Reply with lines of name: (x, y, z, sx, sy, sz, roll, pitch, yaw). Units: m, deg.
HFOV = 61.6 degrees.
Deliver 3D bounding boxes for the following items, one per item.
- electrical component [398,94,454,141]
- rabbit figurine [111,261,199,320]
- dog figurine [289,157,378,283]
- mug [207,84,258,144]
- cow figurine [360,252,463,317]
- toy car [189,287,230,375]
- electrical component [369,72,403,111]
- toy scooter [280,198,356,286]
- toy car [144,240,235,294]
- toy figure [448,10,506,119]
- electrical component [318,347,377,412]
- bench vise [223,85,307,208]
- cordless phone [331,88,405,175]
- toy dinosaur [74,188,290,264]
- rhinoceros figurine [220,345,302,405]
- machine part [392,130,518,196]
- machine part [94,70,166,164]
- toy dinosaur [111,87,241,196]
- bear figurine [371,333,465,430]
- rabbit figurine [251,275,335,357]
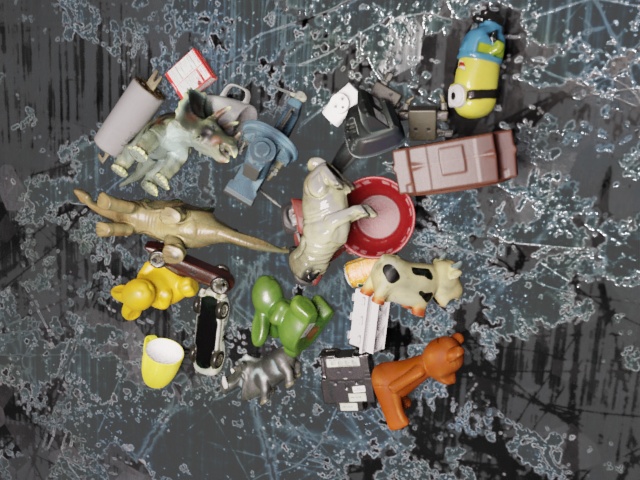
electrical component: (0.199, -0.231, 1.018, 0.102, 0.045, 0.078, -2, 126, 18)
rabbit figurine: (-0.374, 0.103, 1.160, 0.162, 0.173, 0.121, -23, 96, 13)
dog figurine: (-0.013, -0.035, 0.998, 0.190, 0.121, 0.172, -41, 71, 15)
mug: (-0.191, -0.266, 1.101, 0.107, 0.081, 0.109, 26, 114, 19)
cow figurine: (0.187, 0.076, 1.019, 0.195, 0.086, 0.127, 16, 100, -22)
toy car: (-0.246, 0.203, 1.200, 0.074, 0.056, 0.201, 11, 100, 20)
electrical component: (0.127, -0.274, 1.040, 0.063, 0.021, 0.094, 31, 107, 8)
toy scooter: (-0.002, -0.003, 1.088, 0.135, 0.075, 0.184, -12, 81, -6)
toy car: (-0.276, 0.058, 1.135, 0.202, 0.089, 0.053, 24, 106, -17)
toy figure: (0.287, -0.308, 0.961, 0.089, 0.082, 0.180, 18, 100, 15)
electrical component: (0.061, 0.294, 1.126, 0.115, 0.058, 0.134, -4, 97, 18)
bench vise: (-0.095, -0.184, 1.057, 0.129, 0.223, 0.240, 28, 75, 5)
cordless phone: (0.069, -0.171, 1.002, 0.088, 0.147, 0.184, 22, 125, -22)
toy dinosaur: (-0.278, -0.030, 1.097, 0.472, 0.198, 0.105, 19, 104, 6)
rhinoceros figurine: (-0.132, 0.295, 1.171, 0.190, 0.073, 0.112, -28, 91, 17)
machine part: (0.235, -0.134, 0.938, 0.201, 0.201, 0.087, -8, 100, 16)
machine part: (-0.413, -0.263, 1.164, 0.079, 0.079, 0.243, 43, 106, 6)
toy dinosaur: (-0.312, -0.197, 1.092, 0.131, 0.405, 0.192, 49, 65, -28)
bear figurine: (0.206, 0.268, 1.054, 0.196, 0.120, 0.132, -22, 95, 12)
rabbit figurine: (-0.078, 0.151, 1.132, 0.170, 0.121, 0.159, 40, 114, 25)
